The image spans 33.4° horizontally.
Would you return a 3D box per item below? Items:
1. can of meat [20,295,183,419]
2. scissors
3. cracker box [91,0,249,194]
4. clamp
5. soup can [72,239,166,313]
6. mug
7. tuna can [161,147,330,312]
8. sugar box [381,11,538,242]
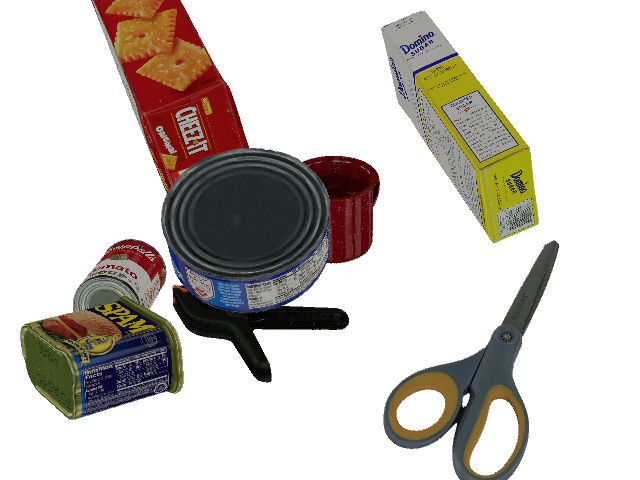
[{"bbox_3d":[-0.163,0.085,0.785,0.083,0.057,0.102,-14,21,-34],"label":"can of meat"},{"bbox_3d":[0.098,0.068,0.680,0.096,0.201,0.016,7,-43,10],"label":"scissors"},{"bbox_3d":[-0.121,-0.125,0.869,0.072,0.214,0.164,-22,-38,-7],"label":"cracker box"},{"bbox_3d":[-0.094,0.097,1.230,0.210,0.036,0.164,14,26,24],"label":"clamp"},{"bbox_3d":[-0.196,0.047,1.047,0.068,0.068,0.102,0,20,6],"label":"soup can"},{"bbox_3d":[0.021,-0.035,1.106,0.093,0.081,0.117,22,40,33],"label":"mug"},{"bbox_3d":[-0.037,-0.006,0.551,0.086,0.086,0.034,0,-38,3],"label":"tuna can"},{"bbox_3d":[0.107,-0.091,0.825,0.048,0.176,0.093,-23,-38,-2],"label":"sugar box"}]
